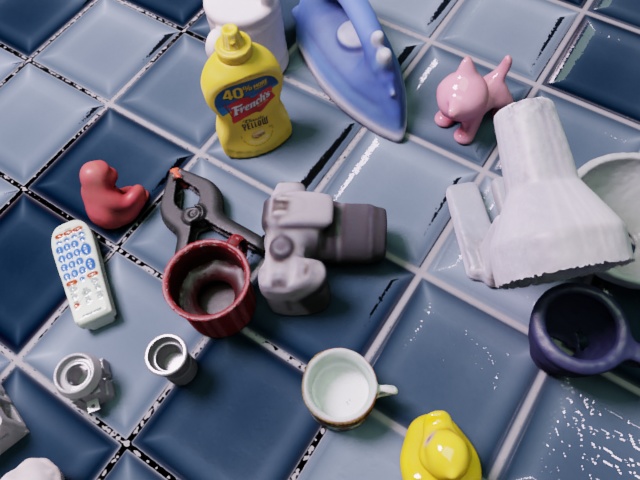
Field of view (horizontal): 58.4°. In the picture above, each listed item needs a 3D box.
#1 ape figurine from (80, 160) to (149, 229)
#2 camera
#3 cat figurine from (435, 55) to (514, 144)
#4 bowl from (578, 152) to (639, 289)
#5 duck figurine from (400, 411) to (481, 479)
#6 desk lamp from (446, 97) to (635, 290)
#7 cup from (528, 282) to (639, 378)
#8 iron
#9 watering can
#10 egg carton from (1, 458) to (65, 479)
[{"bbox_3d":[-0.257,-0.061,0.692,0.077,0.092,0.076,32,69,18],"label":"ape figurine"},{"bbox_3d":[0.006,0.002,0.639,0.136,0.101,0.143,1,63,4],"label":"camera"},{"bbox_3d":[0.192,-0.184,0.715,0.128,0.118,0.067,-35,66,-14],"label":"cat figurine"},{"bbox_3d":[0.347,-0.011,0.642,0.167,0.075,0.167,-1,63,3],"label":"bowl"},{"bbox_3d":[0.116,0.210,0.535,0.077,0.086,0.104,-7,63,0],"label":"duck figurine"},{"bbox_3d":[0.205,-0.025,0.579,0.118,0.214,0.203,-9,63,-1],"label":"desk lamp"},{"bbox_3d":[0.261,0.106,0.575,0.117,0.095,0.092,23,66,14],"label":"cup"},{"bbox_3d":[0.051,-0.264,0.751,0.119,0.141,0.258,-24,64,-9],"label":"iron"},{"bbox_3d":[-0.099,-0.312,0.754,0.101,0.194,0.173,4,63,6],"label":"watering can"},{"bbox_3d":[-0.283,0.287,0.527,0.107,0.069,0.150,34,69,18],"label":"egg carton"}]
